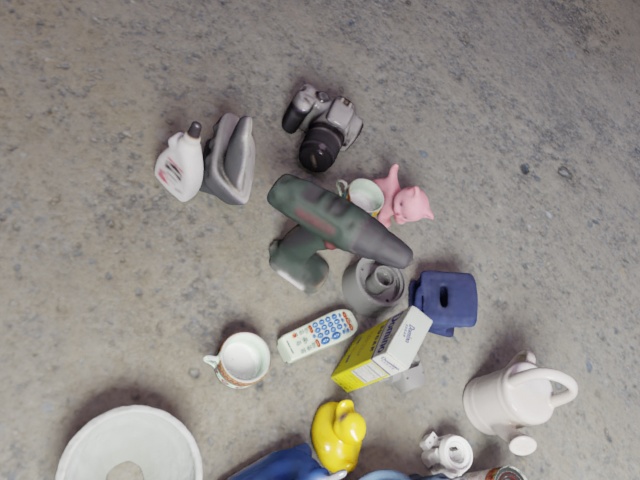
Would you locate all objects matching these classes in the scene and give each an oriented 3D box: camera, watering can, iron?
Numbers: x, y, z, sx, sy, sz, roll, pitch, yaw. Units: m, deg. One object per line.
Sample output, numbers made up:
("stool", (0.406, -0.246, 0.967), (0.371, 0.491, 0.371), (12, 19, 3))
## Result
("camera", (0.000, -0.205, 1.060), (0.143, 0.100, 0.137), (29, 55, -9))
("watering can", (0.327, 0.256, 0.918), (0.101, 0.193, 0.173), (10, 60, -21))
("iron", (-0.084, 0.349, 0.701), (0.259, 0.141, 0.118), (-21, 75, -33))

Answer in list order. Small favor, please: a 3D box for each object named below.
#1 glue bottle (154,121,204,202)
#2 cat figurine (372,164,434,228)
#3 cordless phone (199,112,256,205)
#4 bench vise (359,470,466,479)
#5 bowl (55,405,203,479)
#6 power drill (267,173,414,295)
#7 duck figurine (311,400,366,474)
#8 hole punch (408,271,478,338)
("glue bottle", (-0.207, -0.128, 0.875), (0.078, 0.173, 0.037), (42, 54, 0))
("cat figurine", (0.153, -0.080, 1.058), (0.067, 0.117, 0.127), (-12, 70, -30))
("cordless phone", (-0.129, -0.156, 0.919), (0.094, 0.184, 0.147), (12, 60, -19))
("bench vise", (0.121, 0.344, 0.756), (0.208, 0.219, 0.121), (-28, 78, -34))
("bowl", (-0.233, 0.292, 0.700), (0.168, 0.074, 0.167), (11, 60, -20))
("power drill", (0.008, 0.003, 0.888), (0.230, 0.208, 0.076), (36, 55, -5))
("duck figurine", (0.036, 0.282, 0.829), (0.078, 0.086, 0.104), (4, 63, -24))
("hole punch", (0.214, 0.109, 1.004), (0.101, 0.091, 0.108), (16, 59, -18))
